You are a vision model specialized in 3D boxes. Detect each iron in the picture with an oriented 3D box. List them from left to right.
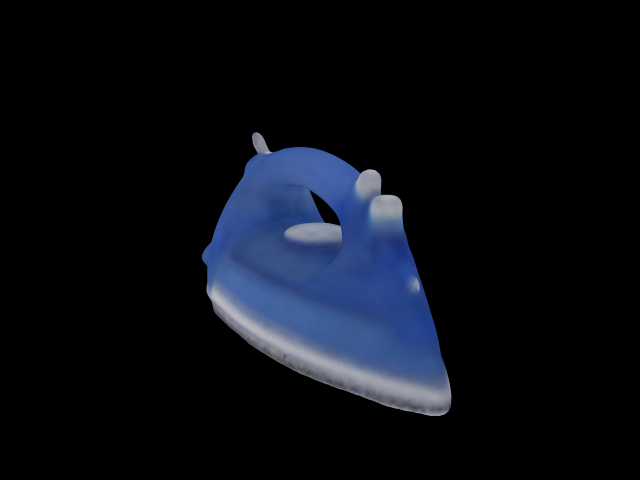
[{"bbox_3d":[0.004,0.001,0.400,0.119,0.141,0.257,-8,16,-30],"label":"iron"}]
